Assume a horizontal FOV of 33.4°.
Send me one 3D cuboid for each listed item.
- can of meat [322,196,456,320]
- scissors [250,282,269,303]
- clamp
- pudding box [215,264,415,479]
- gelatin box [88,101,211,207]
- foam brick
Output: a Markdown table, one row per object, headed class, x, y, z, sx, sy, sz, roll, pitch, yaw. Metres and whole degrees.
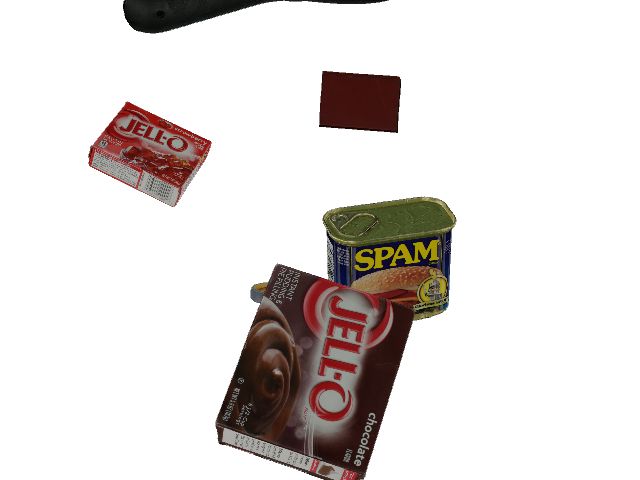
| class | x | y | z | sx | sy | sz | roll | pitch | yaw |
| --- | --- | --- | --- | --- | --- | --- | --- | --- | --- |
| can of meat | 0.055 | 0.019 | 0.852 | 0.102 | 0.084 | 0.057 | -8 | 30 | -11 |
| scissors | 0.020 | 0.069 | 1.184 | 0.202 | 0.016 | 0.096 | 3 | 22 | 3 |
| clamp | -0.018 | -0.134 | 0.523 | 0.171 | 0.039 | 0.120 | -2 | 41 | 2 |
| pudding box | -0.002 | 0.079 | 0.631 | 0.090 | 0.113 | 0.039 | 18 | -28 | 4 |
| gelatin box | -0.154 | -0.079 | 0.964 | 0.089 | 0.030 | 0.073 | 26 | 44 | 0 |
| foam brick | 0.038 | -0.134 | 1.032 | 0.078 | 0.051 | 0.053 | 5 | 13 | 2 |
